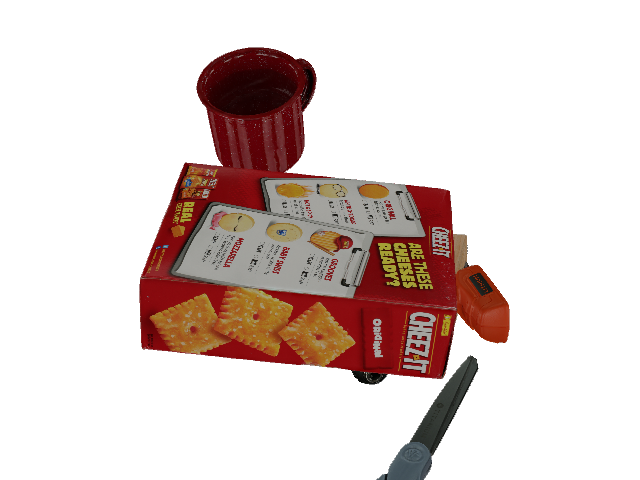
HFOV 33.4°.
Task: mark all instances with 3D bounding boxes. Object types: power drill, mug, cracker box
[{"bbox_3d":[0.101,0.084,1.135,0.187,0.057,0.184,-6,28,-10],"label":"power drill"},{"bbox_3d":[-0.048,-0.116,0.942,0.093,0.081,0.117,33,59,29],"label":"mug"},{"bbox_3d":[-0.012,0.019,0.788,0.213,0.072,0.164,6,33,1],"label":"cracker box"}]

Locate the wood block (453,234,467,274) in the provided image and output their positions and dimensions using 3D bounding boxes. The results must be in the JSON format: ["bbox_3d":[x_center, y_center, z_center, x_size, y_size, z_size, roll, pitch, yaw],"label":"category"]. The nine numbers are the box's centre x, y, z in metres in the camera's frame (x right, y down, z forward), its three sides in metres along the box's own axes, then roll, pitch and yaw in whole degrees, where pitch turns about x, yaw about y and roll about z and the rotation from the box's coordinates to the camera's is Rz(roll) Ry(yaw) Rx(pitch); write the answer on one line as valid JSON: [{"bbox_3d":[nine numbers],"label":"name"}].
[{"bbox_3d":[0.167,0.066,1.620,0.091,0.090,0.206,4,22,12],"label":"wood block"}]

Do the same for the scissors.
[{"bbox_3d":[0.063,0.136,0.594,0.096,0.016,0.201,25,45,37],"label":"scissors"}]
